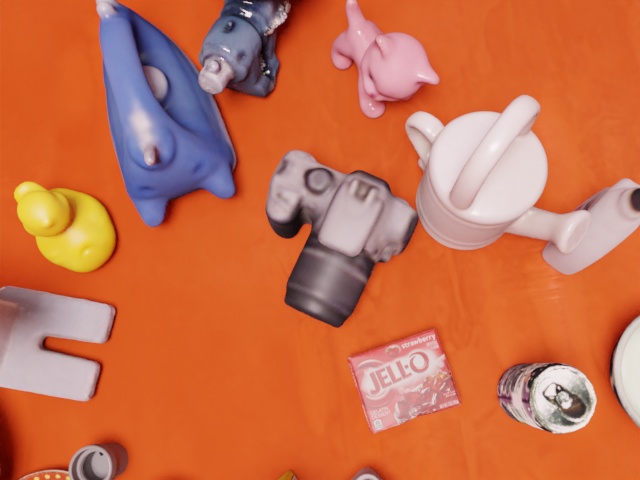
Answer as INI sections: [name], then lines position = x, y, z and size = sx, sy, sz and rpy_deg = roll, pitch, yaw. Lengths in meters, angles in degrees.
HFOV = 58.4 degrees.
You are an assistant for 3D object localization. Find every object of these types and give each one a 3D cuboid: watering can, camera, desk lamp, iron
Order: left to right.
[desk lamp]
position = -0.319, 0.071, 0.484
size = 0.203, 0.213, 0.118
rpy_deg = 8, 78, 5
[iron]
position = -0.175, -0.152, 0.561
size = 0.118, 0.141, 0.258
rpy_deg = -22, 77, -1
[camera]
position = 0.005, 0.002, 0.537
size = 0.143, 0.101, 0.137
rpy_deg = 24, 80, 8
[watering can]
position = 0.149, -0.056, 0.493
size = 0.172, 0.194, 0.101
rpy_deg = 19, 80, 8

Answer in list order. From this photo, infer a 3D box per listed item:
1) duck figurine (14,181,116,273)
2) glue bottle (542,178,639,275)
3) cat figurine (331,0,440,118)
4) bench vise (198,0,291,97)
[duck figurine]
position = -0.257, -0.017, 0.565
size = 0.077, 0.086, 0.104
rpy_deg = -45, 79, -6
[glue bottle]
position = 0.246, -0.019, 0.490
size = 0.037, 0.173, 0.078
rpy_deg = 36, 82, 10
[cat figurine]
position = 0.061, -0.182, 0.565
size = 0.067, 0.118, 0.127
rpy_deg = -30, 78, -3
[bench vise]
position = -0.061, -0.246, 0.534
size = 0.121, 0.220, 0.207
rpy_deg = -1, 78, 4
